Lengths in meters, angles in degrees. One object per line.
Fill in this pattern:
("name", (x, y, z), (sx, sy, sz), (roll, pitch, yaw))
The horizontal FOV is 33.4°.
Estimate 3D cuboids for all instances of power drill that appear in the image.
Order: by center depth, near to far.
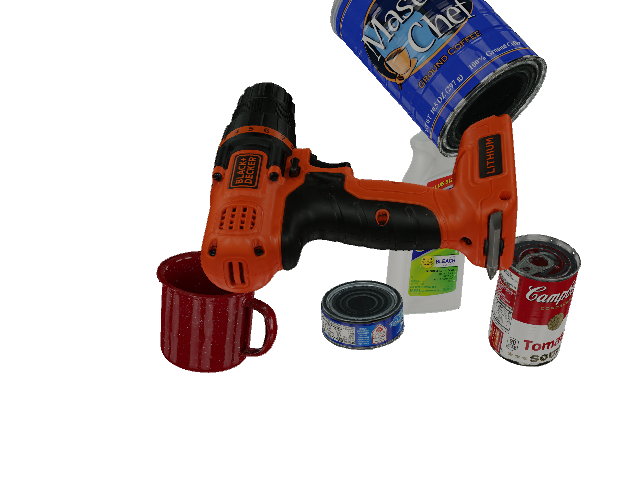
("power drill", (0.025, -0.040, 0.665), (0.188, 0.057, 0.184), (-1, 43, 7))

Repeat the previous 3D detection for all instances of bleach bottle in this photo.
("bleach bottle", (0.133, -0.037, 1.326), (0.102, 0.251, 0.068), (-3, 17, -17))

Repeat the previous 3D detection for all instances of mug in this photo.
("mug", (-0.091, 0.068, 0.956), (0.117, 0.081, 0.093), (15, 26, 20))

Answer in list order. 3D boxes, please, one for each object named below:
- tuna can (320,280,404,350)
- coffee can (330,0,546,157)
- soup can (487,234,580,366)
("tuna can", (0.043, 0.075, 1.099), (0.086, 0.034, 0.086), (-3, 28, 1))
("coffee can", (0.089, -0.149, 0.820), (0.102, 0.140, 0.103), (-32, -22, -15))
("soup can", (0.192, 0.055, 0.967), (0.068, 0.102, 0.068), (2, 35, -2))
